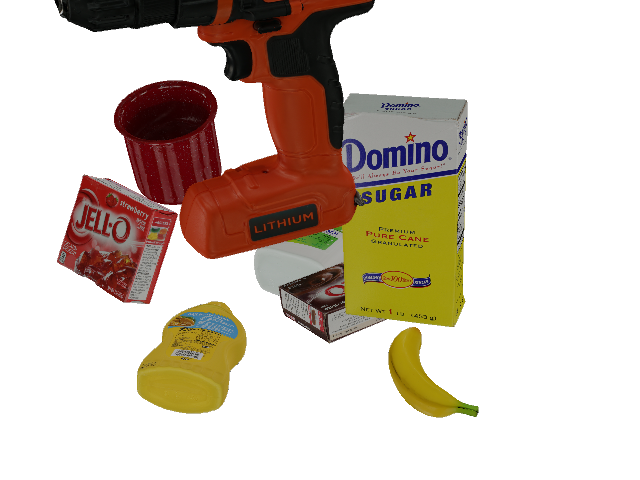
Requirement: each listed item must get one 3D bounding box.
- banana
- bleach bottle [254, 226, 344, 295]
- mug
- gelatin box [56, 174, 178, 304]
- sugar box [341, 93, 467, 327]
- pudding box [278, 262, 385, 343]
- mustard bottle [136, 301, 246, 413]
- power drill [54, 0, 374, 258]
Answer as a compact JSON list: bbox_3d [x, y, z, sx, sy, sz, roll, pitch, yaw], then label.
[{"bbox_3d":[0.114,0.155,1.242,0.069,0.037,0.198,9,22,-20],"label":"banana"},{"bbox_3d":[0.021,-0.019,1.332,0.103,0.068,0.250,13,36,23],"label":"bleach bottle"},{"bbox_3d":[-0.131,-0.095,0.986,0.093,0.081,0.117,13,47,18],"label":"mug"},{"bbox_3d":[-0.155,-0.002,0.805,0.089,0.073,0.030,26,10,37],"label":"gelatin box"},{"bbox_3d":[0.064,-0.022,0.821,0.093,0.176,0.048,5,31,17],"label":"sugar box"},{"bbox_3d":[0.028,0.057,1.084,0.113,0.039,0.090,-22,25,-26],"label":"pudding box"},{"bbox_3d":[-0.136,0.121,1.210,0.096,0.058,0.191,7,25,7],"label":"mustard bottle"},{"bbox_3d":[-0.044,-0.083,0.580,0.184,0.188,0.057,-13,39,-19],"label":"power drill"}]
